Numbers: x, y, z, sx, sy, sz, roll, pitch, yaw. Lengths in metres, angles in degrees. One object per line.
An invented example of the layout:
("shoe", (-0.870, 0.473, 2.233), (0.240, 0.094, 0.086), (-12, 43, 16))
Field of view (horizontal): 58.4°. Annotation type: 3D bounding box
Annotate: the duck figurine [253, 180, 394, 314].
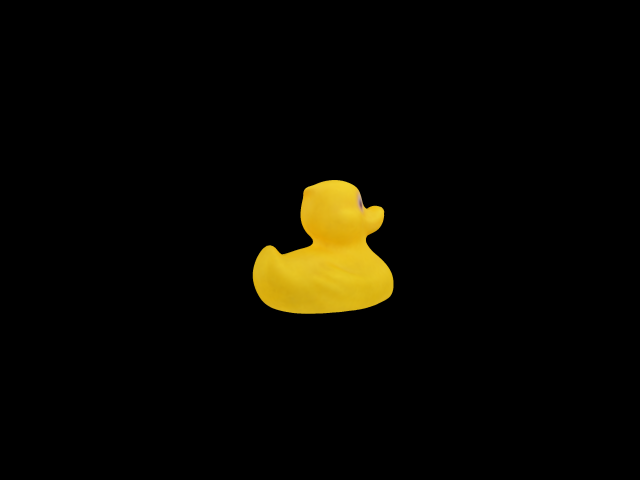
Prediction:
("duck figurine", (0.004, 0.001, 0.400), (0.105, 0.086, 0.077), (-5, 11, -28))
